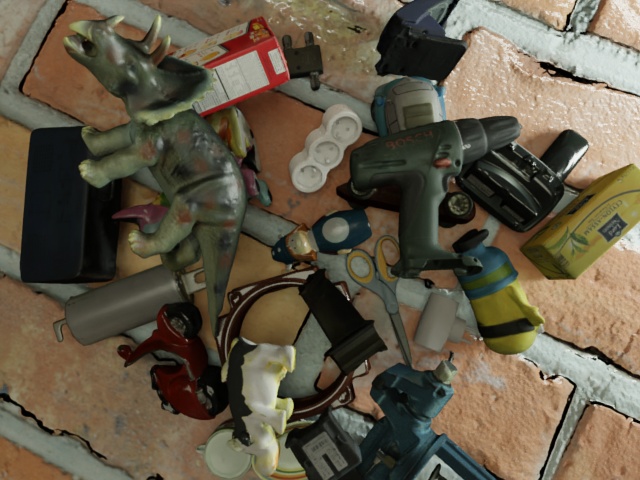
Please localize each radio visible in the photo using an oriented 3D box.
[{"bbox_3d":[-0.364,-0.050,0.792,0.131,0.073,0.229,-2,85,25],"label":"radio"}]

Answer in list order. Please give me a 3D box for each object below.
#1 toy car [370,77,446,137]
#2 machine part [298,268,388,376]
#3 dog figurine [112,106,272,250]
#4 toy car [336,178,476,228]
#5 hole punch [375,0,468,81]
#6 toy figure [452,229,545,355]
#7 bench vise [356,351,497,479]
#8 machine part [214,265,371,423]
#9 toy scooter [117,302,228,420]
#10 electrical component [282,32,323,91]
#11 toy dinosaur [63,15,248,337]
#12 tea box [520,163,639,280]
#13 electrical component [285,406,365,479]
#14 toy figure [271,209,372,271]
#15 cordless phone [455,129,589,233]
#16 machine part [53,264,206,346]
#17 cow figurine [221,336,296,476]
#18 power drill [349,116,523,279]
[{"bbox_3d":[0.134,-0.170,0.783,0.109,0.103,0.161,-7,82,3],"label":"toy car"},{"bbox_3d":[0.022,0.105,0.709,0.084,0.039,0.139,-33,85,5],"label":"machine part"},{"bbox_3d":[-0.194,-0.081,0.791,0.219,0.108,0.191,-17,85,4],"label":"dog figurine"},{"bbox_3d":[0.124,-0.061,0.780,0.202,0.089,0.053,12,85,6],"label":"toy car"},{"bbox_3d":[0.145,-0.299,0.784,0.116,0.142,0.092,3,83,-7],"label":"hole punch"},{"bbox_3d":[0.246,0.075,0.765,0.089,0.082,0.180,-31,91,18],"label":"toy figure"},{"bbox_3d":[0.159,0.284,0.718,0.241,0.128,0.223,39,95,23],"label":"bench vise"},{"bbox_3d":[-0.040,0.149,0.769,0.202,0.087,0.201,-16,84,3],"label":"machine part"},{"bbox_3d":[-0.214,0.182,0.771,0.135,0.075,0.183,-16,103,11],"label":"toy scooter"},{"bbox_3d":[-0.028,-0.278,0.842,0.063,0.021,0.094,-9,85,3],"label":"electrical component"},{"bbox_3d":[-0.166,-0.078,0.674,0.192,0.131,0.404,-28,113,6],"label":"toy dinosaur"},{"bbox_3d":[0.379,-0.022,0.758,0.169,0.098,0.068,-40,85,-3],"label":"tea box"},{"bbox_3d":[0.015,0.286,0.697,0.075,0.048,0.119,-31,88,1],"label":"electrical component"},{"bbox_3d":[-0.002,-0.003,0.798,0.154,0.057,0.064,-19,51,3],"label":"toy figure"},{"bbox_3d":[0.305,-0.117,0.791,0.147,0.088,0.184,41,77,6],"label":"cordless phone"},{"bbox_3d":[-0.278,0.091,0.792,0.243,0.079,0.079,-20,84,2],"label":"machine part"},{"bbox_3d":[-0.084,0.212,0.688,0.098,0.068,0.167,8,86,3],"label":"cow figurine"},{"bbox_3d":[0.158,-0.057,0.690,0.232,0.086,0.207,-5,81,4],"label":"power drill"}]
